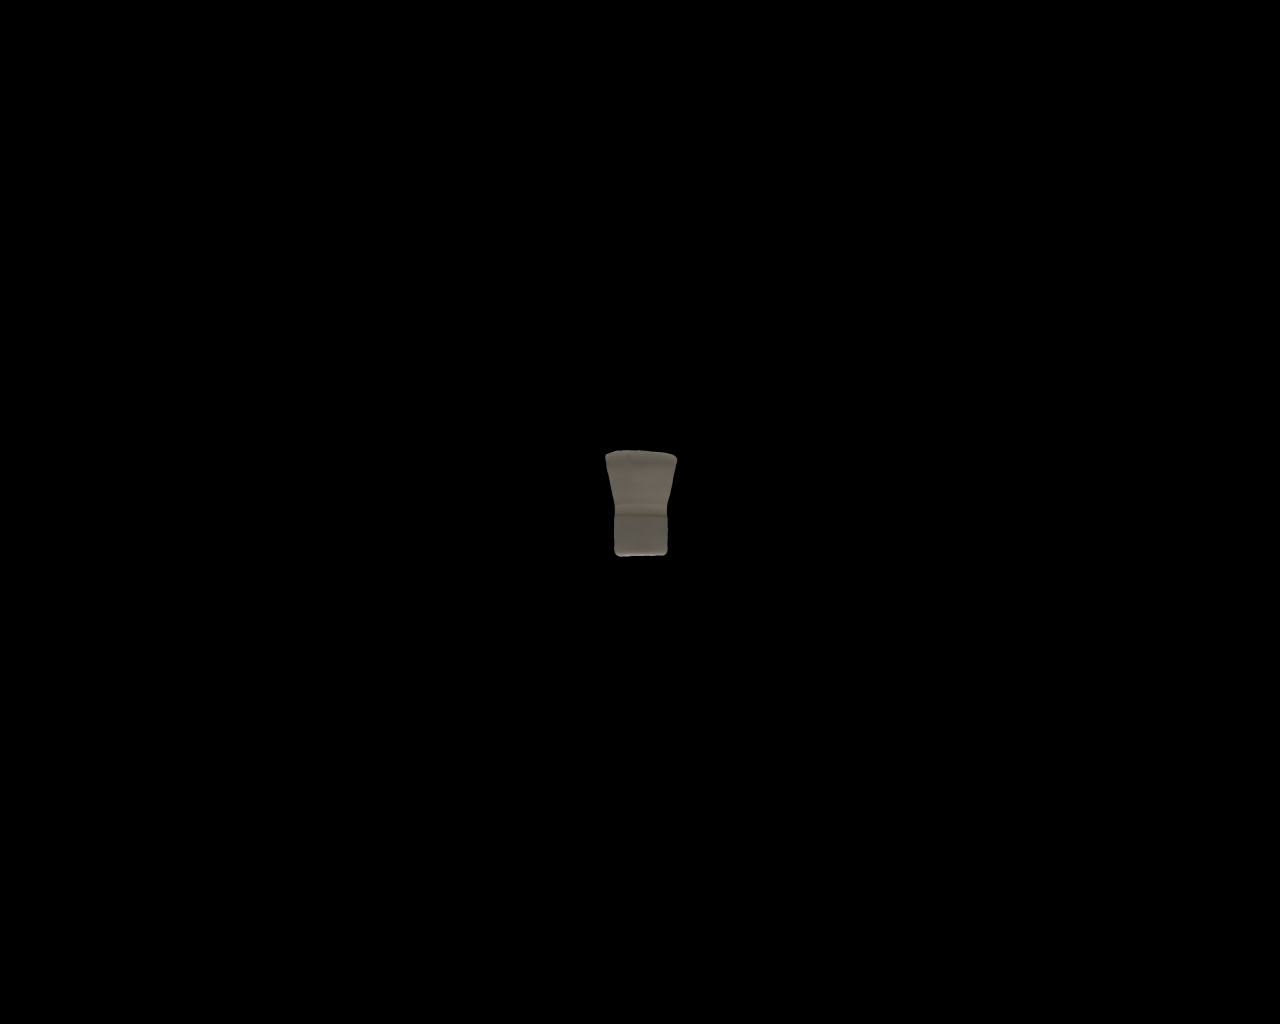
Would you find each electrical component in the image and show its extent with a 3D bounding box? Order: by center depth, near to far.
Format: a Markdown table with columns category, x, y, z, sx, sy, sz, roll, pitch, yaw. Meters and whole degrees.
| category | x | y | z | sx | sy | sz | roll | pitch | yaw |
| --- | --- | --- | --- | --- | --- | --- | --- | --- | --- |
| electrical component | 0.001 | -0.003 | 0.650 | 0.044 | 0.065 | 0.044 | 0 | -4 | 0 |
